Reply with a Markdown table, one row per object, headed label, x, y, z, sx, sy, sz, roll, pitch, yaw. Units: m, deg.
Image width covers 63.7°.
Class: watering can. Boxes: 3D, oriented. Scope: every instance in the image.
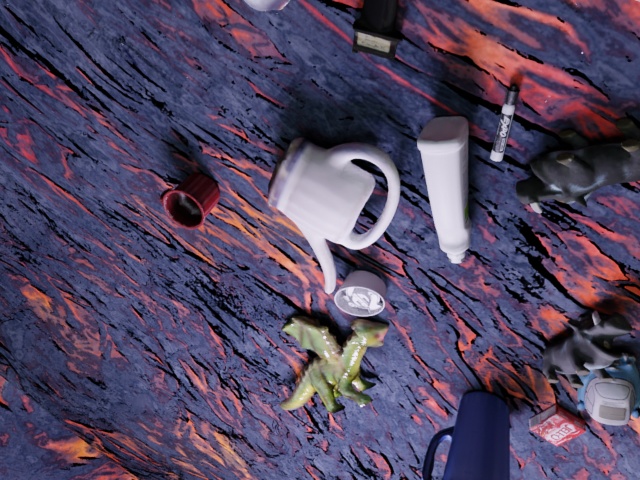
| label | x | y | z | sx | sy | sz | roll | pitch | yaw |
| --- | --- | --- | --- | --- | --- | --- | --- | --- | --- |
| watering can | 0.003 | -0.047 | 0.932 | 0.224 | 0.106 | 0.340 | 30 | 130 | 2 |

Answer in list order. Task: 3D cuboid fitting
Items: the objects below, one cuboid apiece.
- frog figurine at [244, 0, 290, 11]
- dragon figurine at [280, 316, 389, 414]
| label | x | y | z | sx | sy | sz | roll | pitch | yaw |
| --- | --- | --- | --- | --- | --- | --- | --- | --- | --- |
| frog figurine | -0.089 | -0.399 | 0.700 | 0.158 | 0.125 | 0.136 | 36 | 152 | -21 |
| dragon figurine | -0.002 | 0.280 | 1.212 | 0.406 | 0.124 | 0.242 | -24 | 95 | 33 |
